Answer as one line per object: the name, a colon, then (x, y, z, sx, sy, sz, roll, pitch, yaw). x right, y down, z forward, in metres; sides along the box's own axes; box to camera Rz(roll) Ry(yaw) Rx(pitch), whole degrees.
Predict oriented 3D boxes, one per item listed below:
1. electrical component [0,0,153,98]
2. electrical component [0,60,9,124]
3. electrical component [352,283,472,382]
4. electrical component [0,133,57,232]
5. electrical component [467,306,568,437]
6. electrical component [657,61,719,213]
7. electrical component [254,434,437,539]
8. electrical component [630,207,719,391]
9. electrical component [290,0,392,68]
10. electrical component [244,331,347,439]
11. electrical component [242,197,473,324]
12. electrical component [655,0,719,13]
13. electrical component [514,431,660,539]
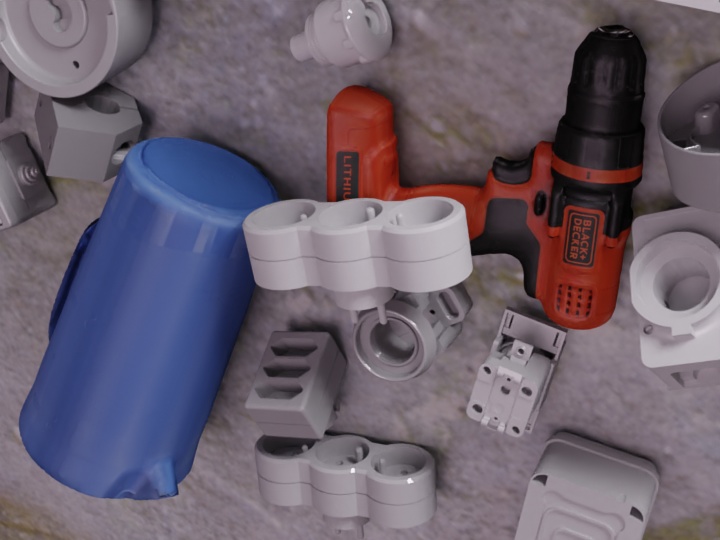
electrical component: (-0.190, -0.175, 0.718, 0.108, 0.060, 0.108, 10, 116, 21)
electrical component: (-0.298, -0.181, 0.765, 0.089, 0.062, 0.150, 24, 120, 14)
electrical component: (0.029, 0.039, 0.712, 0.078, 0.057, 0.058, -24, 100, 31)
electrical component: (-0.283, -0.060, 0.812, 0.096, 0.061, 0.061, -14, 105, 29)
electrical component: (0.099, 0.070, 0.690, 0.042, 0.064, 0.081, 22, 119, 17)
electrical component: (0.207, -0.072, 0.560, 0.099, 0.099, 0.064, -2, 117, 26)
electrical component: (-0.010, 0.165, 0.789, 0.138, 0.052, 0.073, 6, 114, 23)
electrical component: (0.228, 0.007, 0.577, 0.150, 0.062, 0.089, -11, 65, 28)
electrical component: (-0.015, -0.145, 0.660, 0.062, 0.048, 0.048, -12, 106, 37)
electrical component: (-0.038, 0.092, 0.767, 0.047, 0.065, 0.076, -1, 140, 25)
electrical component: (0.000, 0.000, 0.645, 0.138, 0.052, 0.073, 1, 116, 23)
electrical component: (0.231, -0.150, 0.506, 0.186, 0.105, 0.060, 17, 118, 18)
electrical component: (0.147, 0.173, 0.717, 0.078, 0.057, 0.113, 18, 118, 17)
